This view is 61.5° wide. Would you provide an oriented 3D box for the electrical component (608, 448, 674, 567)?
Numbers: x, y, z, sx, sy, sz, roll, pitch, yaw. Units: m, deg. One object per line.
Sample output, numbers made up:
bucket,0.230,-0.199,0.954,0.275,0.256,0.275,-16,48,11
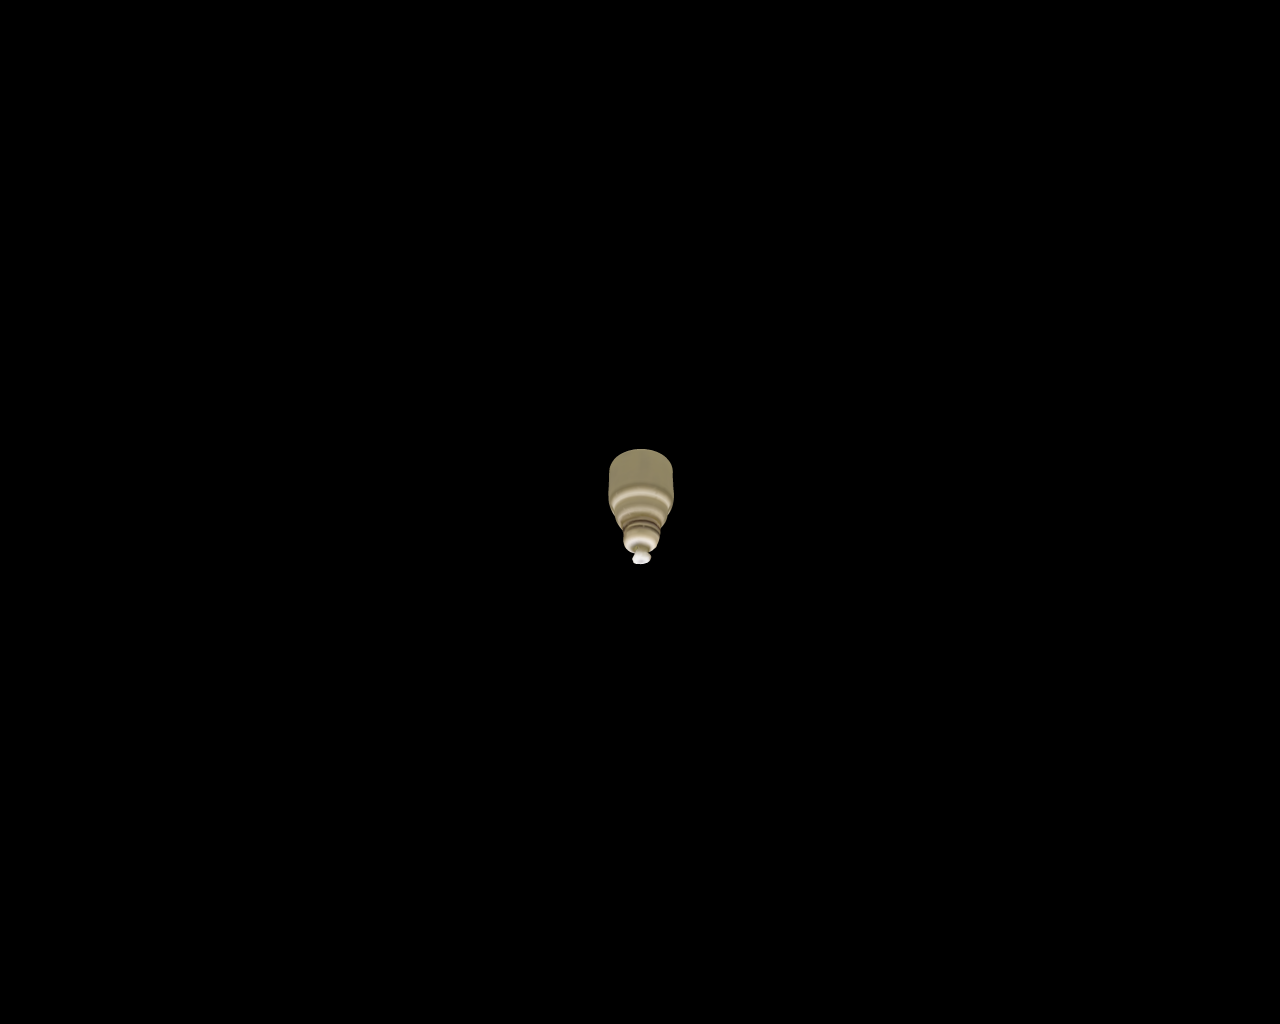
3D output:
electrical component,0.001,-0.003,0.650,0.040,0.078,0.040,0,-37,0
